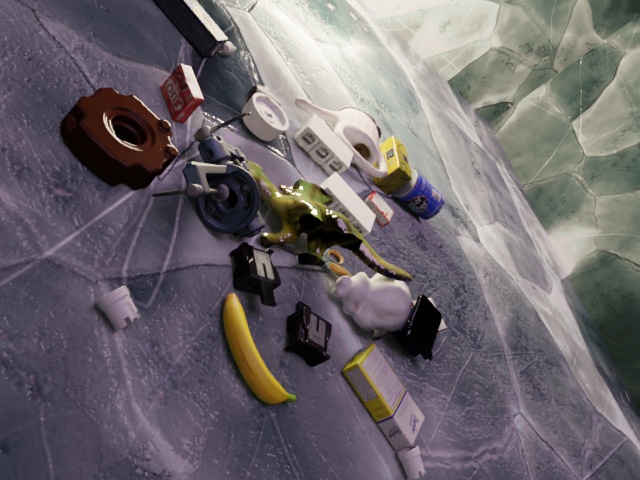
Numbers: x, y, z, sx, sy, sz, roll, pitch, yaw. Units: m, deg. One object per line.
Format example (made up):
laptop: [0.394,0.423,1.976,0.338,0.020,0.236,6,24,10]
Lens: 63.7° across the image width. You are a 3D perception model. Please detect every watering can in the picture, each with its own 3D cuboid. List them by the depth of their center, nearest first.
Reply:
watering can: [0.075,-0.320,1.479,0.102,0.344,0.230,-38,22,29]

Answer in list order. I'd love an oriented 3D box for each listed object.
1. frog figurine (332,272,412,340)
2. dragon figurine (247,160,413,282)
frog figurine: [0.110,0.117,1.061,0.157,0.139,0.122,45,-22,-26]
dragon figurine: [0.003,-0.054,1.073,0.408,0.120,0.249,25,32,-21]
